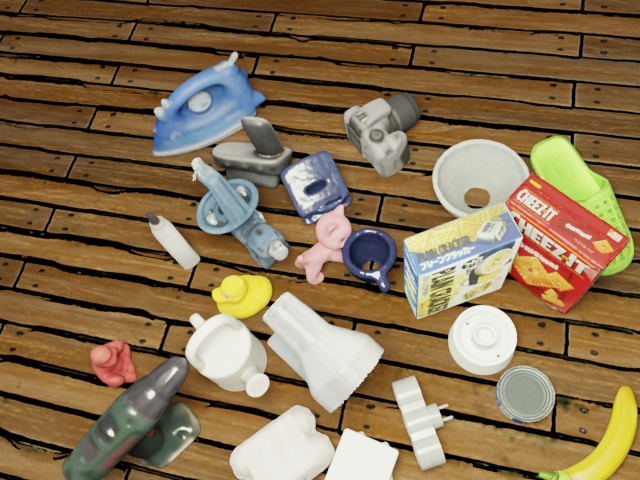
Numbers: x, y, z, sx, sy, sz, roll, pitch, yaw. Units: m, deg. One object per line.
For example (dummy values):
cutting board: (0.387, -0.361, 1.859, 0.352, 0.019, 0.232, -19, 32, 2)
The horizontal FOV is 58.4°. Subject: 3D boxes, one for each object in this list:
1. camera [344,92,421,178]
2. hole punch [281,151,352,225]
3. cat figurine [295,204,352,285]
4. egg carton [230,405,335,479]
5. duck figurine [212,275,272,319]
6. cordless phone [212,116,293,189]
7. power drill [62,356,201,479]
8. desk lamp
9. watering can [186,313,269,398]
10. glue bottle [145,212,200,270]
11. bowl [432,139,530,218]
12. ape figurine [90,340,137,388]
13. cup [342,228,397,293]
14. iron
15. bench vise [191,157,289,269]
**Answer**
camera: (0.132, -0.219, 1.095, 0.137, 0.101, 0.143, -33, 65, -7)
hole punch: (-0.005, -0.097, 1.064, 0.108, 0.091, 0.101, -27, 65, -4)
cat figurine: (0.009, 0.004, 1.002, 0.128, 0.118, 0.067, -41, 66, -11)
egg carton: (-0.058, 0.336, 0.886, 0.150, 0.069, 0.107, -35, 66, -8)
duck figurine: (-0.139, 0.089, 1.001, 0.104, 0.086, 0.077, -20, 64, -1)
cordless phone: (-0.137, -0.183, 1.070, 0.147, 0.185, 0.094, 6, 67, 11)
power drill: (-0.261, 0.279, 0.864, 0.230, 0.209, 0.075, -43, 67, -12)
desk lamp: (-0.004, 0.167, 0.876, 0.202, 0.214, 0.118, 38, 76, 22)
watering can: (-0.146, 0.175, 0.903, 0.172, 0.194, 0.101, 18, 69, 16)
glue bottle: (-0.270, -0.008, 1.016, 0.037, 0.173, 0.078, -41, 66, -11)
bowl: (0.285, -0.093, 1.030, 0.167, 0.075, 0.167, -3, 65, 7)
ape figurine: (-0.359, 0.206, 0.976, 0.076, 0.092, 0.078, 13, 68, 14)
cup: (0.093, 0.048, 0.982, 0.091, 0.095, 0.117, -23, 64, -3)
iron: (-0.247, -0.272, 1.151, 0.258, 0.141, 0.118, -33, 65, -7)
bench vise: (-0.135, -0.055, 0.992, 0.207, 0.220, 0.121, 21, 70, 17)
